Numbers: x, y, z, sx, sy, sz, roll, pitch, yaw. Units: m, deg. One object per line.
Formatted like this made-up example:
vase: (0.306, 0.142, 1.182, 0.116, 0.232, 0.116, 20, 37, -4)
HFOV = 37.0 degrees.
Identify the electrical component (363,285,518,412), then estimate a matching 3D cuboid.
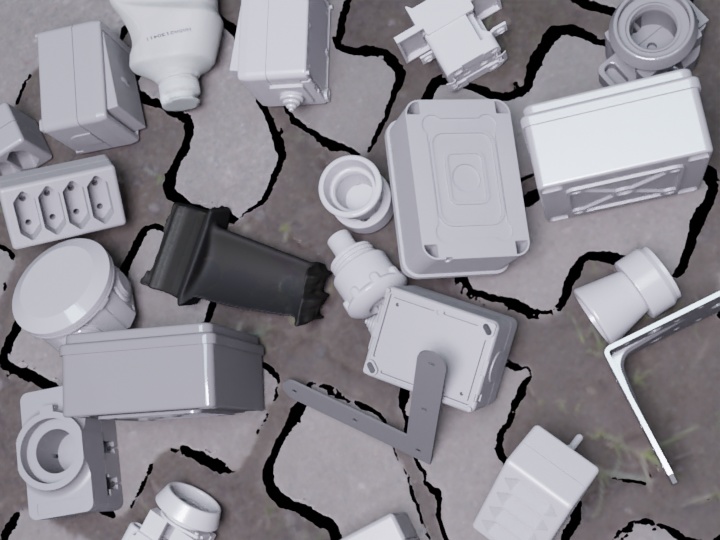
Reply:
electrical component: (0.050, 0.049, 0.722, 0.096, 0.061, 0.061, 18, 97, 22)

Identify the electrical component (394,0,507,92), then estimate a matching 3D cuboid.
electrical component: (0.070, -0.167, 0.773, 0.081, 0.042, 0.063, -29, 75, 7)

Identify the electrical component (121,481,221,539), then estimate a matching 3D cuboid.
electrical component: (-0.127, 0.182, 0.748, 0.066, 0.048, 0.055, 30, 94, 18)

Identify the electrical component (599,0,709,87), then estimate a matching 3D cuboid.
electrical component: (0.199, -0.156, 0.732, 0.078, 0.057, 0.058, -38, 73, 4)

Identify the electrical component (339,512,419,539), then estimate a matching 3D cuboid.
electrical component: (0.006, 0.212, 0.707, 0.083, 0.047, 0.075, -29, 73, 6)

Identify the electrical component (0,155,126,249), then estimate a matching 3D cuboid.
electrical component: (-0.228, -0.057, 0.812, 0.083, 0.076, 0.047, -15, 114, -18)

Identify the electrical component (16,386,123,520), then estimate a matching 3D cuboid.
electrical component: (-0.209, 0.130, 0.772, 0.050, 0.056, 0.089, -12, 76, 11)

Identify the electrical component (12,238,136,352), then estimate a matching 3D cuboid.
electrical component: (-0.207, 0.021, 0.785, 0.080, 0.051, 0.080, -12, 54, 17)

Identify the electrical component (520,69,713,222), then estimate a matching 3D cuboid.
electrical component: (0.165, -0.077, 0.697, 0.109, 0.109, 0.056, -12, 79, 11)

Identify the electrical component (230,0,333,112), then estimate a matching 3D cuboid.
electrical component: (-0.058, -0.162, 0.792, 0.061, 0.062, 0.096, -1, 78, 13)

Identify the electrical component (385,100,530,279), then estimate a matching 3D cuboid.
electrical component: (0.063, -0.054, 0.730, 0.078, 0.057, 0.113, -3, 76, -15)

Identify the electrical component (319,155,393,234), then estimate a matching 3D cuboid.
electrical component: (-0.001, -0.052, 0.759, 0.045, 0.055, 0.045, -3, 78, 13)

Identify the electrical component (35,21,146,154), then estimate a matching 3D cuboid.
electrical component: (-0.205, -0.146, 0.824, 0.061, 0.062, 0.096, -9, 77, 12)

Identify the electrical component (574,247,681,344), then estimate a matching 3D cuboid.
electrical component: (0.176, 0.017, 0.708, 0.055, 0.045, 0.045, -34, 73, 5)

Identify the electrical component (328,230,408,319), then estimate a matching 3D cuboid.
electrical component: (0.000, 0.000, 0.755, 0.048, 0.048, 0.062, -36, 67, 4)

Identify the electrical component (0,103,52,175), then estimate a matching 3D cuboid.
electrical component: (-0.301, -0.104, 0.847, 0.083, 0.047, 0.075, -31, 73, 6)

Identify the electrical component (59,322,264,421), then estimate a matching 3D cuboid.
electrical component: (-0.132, 0.073, 0.738, 0.109, 0.109, 0.056, -5, 80, 13)

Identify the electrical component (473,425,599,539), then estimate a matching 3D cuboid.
electrical component: (0.120, 0.134, 0.688, 0.047, 0.083, 0.076, 35, 50, 18)
